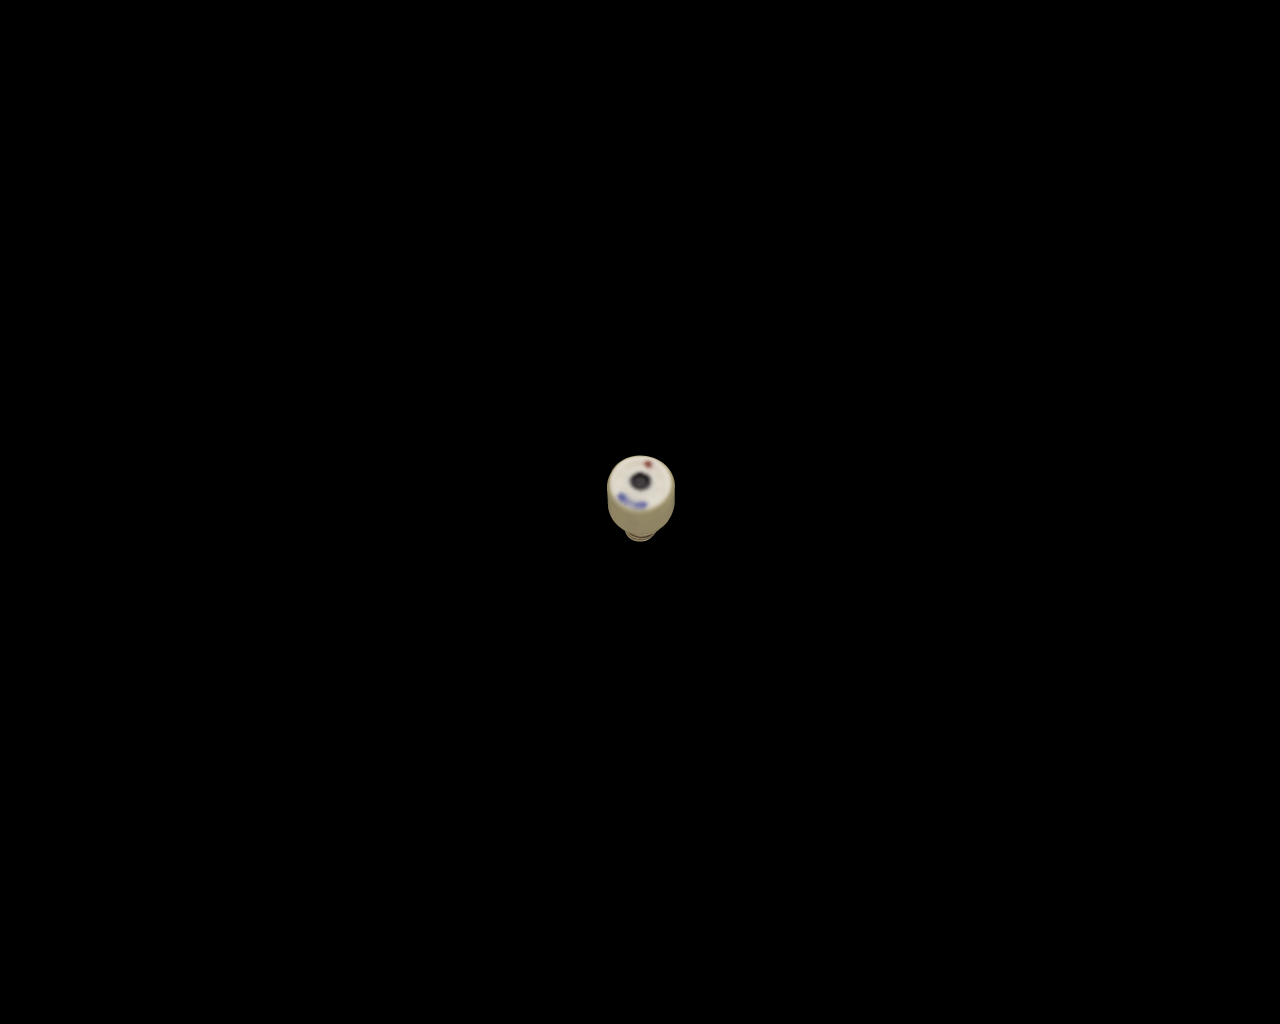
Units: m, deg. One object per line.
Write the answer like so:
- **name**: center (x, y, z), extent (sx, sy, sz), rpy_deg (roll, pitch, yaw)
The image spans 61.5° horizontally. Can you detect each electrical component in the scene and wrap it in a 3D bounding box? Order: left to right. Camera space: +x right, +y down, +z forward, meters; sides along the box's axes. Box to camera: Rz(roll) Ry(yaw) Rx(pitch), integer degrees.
- **electrical component**: center (0.001, -0.003, 0.650), extent (0.040, 0.040, 0.078), rpy_deg (0, -27, 0)
